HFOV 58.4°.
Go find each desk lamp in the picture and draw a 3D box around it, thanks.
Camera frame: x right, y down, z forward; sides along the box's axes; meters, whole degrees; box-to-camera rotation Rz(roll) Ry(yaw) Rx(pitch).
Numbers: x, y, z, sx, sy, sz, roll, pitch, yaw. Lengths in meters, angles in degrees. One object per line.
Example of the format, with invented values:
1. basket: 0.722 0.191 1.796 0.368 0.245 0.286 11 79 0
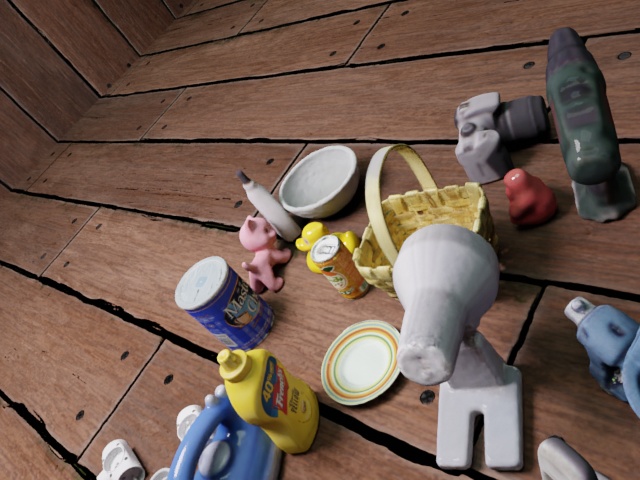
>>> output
1. desk lamp: 0.152 0.117 0.637 0.117 0.214 0.203 -14 44 29

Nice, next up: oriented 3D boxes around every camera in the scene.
1. camera: 0.292 -0.182 0.922 0.136 0.101 0.143 -12 45 30

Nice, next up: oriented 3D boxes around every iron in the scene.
1. iron: -0.135 0.284 0.759 0.118 0.142 0.258 -10 46 32

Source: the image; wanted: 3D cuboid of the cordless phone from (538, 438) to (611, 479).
1. cordless phone: 0.240 0.244 0.460 0.094 0.186 0.147 -44 38 -7

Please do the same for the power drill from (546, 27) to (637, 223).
1. power drill: 0.346 -0.135 0.741 0.075 0.209 0.229 -16 43 27

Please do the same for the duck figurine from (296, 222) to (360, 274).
1. duck figurine: 0.009 0.003 0.975 0.104 0.086 0.077 -21 41 22

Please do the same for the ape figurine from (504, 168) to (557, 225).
1. ape figurine: 0.290 -0.067 0.813 0.075 0.092 0.078 20 65 48

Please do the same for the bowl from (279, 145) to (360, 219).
1. bowl: 0.011 -0.097 1.085 0.167 0.075 0.167 -22 40 20

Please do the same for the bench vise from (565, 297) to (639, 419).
1. bench vise: 0.301 0.108 0.520 0.206 0.220 0.122 16 62 47

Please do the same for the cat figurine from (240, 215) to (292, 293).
1. cat figurine: -0.112 0.015 1.035 0.067 0.118 0.128 -14 44 28

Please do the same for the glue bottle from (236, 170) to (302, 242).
1. glue bottle: -0.103 -0.069 1.068 0.037 0.174 0.077 -45 38 -8
